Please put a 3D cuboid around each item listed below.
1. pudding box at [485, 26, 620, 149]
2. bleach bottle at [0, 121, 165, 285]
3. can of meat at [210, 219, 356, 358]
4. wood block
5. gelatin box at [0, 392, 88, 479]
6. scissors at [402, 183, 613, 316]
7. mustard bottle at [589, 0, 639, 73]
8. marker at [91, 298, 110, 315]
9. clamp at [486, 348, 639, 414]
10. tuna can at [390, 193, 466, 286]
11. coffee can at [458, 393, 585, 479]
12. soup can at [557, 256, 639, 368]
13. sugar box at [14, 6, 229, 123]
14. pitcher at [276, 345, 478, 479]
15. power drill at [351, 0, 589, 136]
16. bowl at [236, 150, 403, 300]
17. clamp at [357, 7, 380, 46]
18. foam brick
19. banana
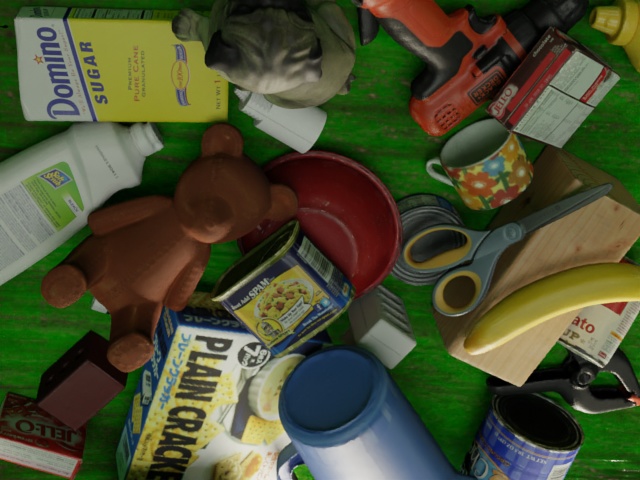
[{"bbox_3d":[0.206,-0.130,0.935,0.113,0.039,0.090,9,125,-53],"label":"pudding box"},{"bbox_3d":[-0.251,-0.031,0.959,0.251,0.068,0.102,-28,122,5],"label":"bleach bottle"},{"bbox_3d":[-0.031,0.045,0.946,0.102,0.057,0.084,-36,107,25],"label":"can of meat"},{"bbox_3d":[0.205,0.025,1.020,0.090,0.091,0.206,26,112,-18],"label":"wood block"},{"bbox_3d":[-0.279,0.195,1.067,0.089,0.073,0.030,20,114,-16],"label":"gelatin box"},{"bbox_3d":[0.171,0.013,0.960,0.202,0.016,0.096,-10,94,26],"label":"scissors"},{"bbox_3d":[0.330,-0.182,0.942,0.191,0.058,0.096,8,118,-10],"label":"mustard bottle"},{"bbox_3d":[-0.165,0.078,1.049,0.121,0.020,0.020,21,114,-16],"label":"marker"},{"bbox_3d":[0.259,0.141,1.116,0.171,0.039,0.120,34,108,-18],"label":"clamp"},{"bbox_3d":[0.098,-0.001,1.026,0.086,0.034,0.086,-2,118,-5],"label":"tuna can"},{"bbox_3d":[0.204,0.243,1.128,0.102,0.103,0.140,13,116,-13],"label":"coffee can"},{"bbox_3d":[0.274,0.065,1.043,0.068,0.069,0.102,31,90,-20],"label":"soup can"},{"bbox_3d":[-0.167,-0.149,0.913,0.176,0.048,0.093,-2,117,-7],"label":"sugar box"},{"bbox_3d":[0.040,0.213,1.045,0.149,0.145,0.242,-46,136,-16],"label":"pitcher"},{"bbox_3d":[0.119,-0.197,0.894,0.184,0.057,0.187,-40,127,8],"label":"power drill"},{"bbox_3d":[-0.006,0.001,0.984,0.162,0.055,0.162,4,116,9],"label":"bowl"},{"bbox_3d":[0.031,-0.271,0.875,0.164,0.036,0.210,33,113,-24],"label":"clamp"},{"bbox_3d":[-0.234,0.139,1.054,0.078,0.053,0.051,-41,114,15],"label":"foam brick"},{"bbox_3d":[0.224,0.058,0.965,0.198,0.037,0.069,-12,115,1],"label":"banana"}]
